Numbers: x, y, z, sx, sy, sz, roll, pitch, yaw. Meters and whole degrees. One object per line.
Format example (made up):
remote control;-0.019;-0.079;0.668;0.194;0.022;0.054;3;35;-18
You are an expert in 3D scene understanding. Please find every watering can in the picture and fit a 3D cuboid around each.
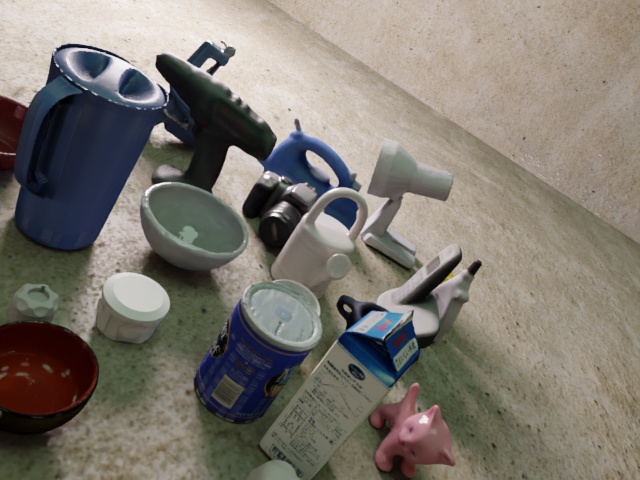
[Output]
watering can;0.010;0.004;0.922;0.101;0.194;0.172;6;38;-42

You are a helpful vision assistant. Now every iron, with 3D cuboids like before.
iron;0.004;-0.128;1.183;0.258;0.141;0.119;39;28;10

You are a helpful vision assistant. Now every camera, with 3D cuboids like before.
camera;-0.069;-0.054;1.031;0.143;0.100;0.137;34;27;0

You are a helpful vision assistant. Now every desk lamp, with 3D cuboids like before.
desk lamp;0.169;-0.084;1.212;0.203;0.213;0.118;32;27;-4

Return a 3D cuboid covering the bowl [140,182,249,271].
bowl;-0.195;-0.008;0.849;0.168;0.074;0.167;26;28;-15

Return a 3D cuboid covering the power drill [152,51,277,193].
power drill;-0.200;-0.172;0.961;0.230;0.208;0.075;26;28;-15

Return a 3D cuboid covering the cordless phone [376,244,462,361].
cordless phone;0.174;0.096;0.962;0.094;0.185;0.147;27;28;-13

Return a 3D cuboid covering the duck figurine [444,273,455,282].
duck figurine;0.234;0.102;1.125;0.078;0.086;0.104;18;31;-28

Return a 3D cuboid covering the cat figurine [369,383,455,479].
cat figurine;0.125;0.246;0.743;0.067;0.117;0.127;24;29;-19

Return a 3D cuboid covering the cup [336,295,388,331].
cup;0.057;0.146;0.853;0.117;0.095;0.092;39;28;10

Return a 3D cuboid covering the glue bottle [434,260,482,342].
glue bottle;0.235;0.102;1.031;0.037;0.173;0.078;15;33;-32

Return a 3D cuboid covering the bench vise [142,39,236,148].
bench vise;-0.258;-0.283;1.063;0.208;0.219;0.121;6;38;-42

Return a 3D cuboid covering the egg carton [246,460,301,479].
egg carton;-0.041;0.287;0.549;0.107;0.069;0.150;32;27;-3
